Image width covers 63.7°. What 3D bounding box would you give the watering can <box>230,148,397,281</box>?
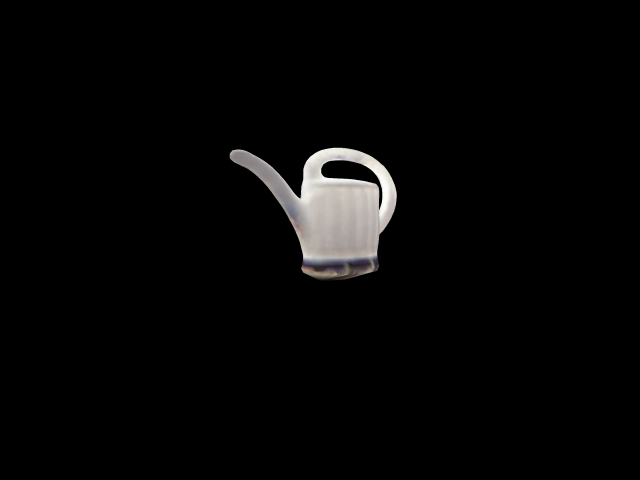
[{"bbox_3d":[0.003,-0.043,0.850,0.348,0.224,0.104,-2,1,-39],"label":"watering can"}]
